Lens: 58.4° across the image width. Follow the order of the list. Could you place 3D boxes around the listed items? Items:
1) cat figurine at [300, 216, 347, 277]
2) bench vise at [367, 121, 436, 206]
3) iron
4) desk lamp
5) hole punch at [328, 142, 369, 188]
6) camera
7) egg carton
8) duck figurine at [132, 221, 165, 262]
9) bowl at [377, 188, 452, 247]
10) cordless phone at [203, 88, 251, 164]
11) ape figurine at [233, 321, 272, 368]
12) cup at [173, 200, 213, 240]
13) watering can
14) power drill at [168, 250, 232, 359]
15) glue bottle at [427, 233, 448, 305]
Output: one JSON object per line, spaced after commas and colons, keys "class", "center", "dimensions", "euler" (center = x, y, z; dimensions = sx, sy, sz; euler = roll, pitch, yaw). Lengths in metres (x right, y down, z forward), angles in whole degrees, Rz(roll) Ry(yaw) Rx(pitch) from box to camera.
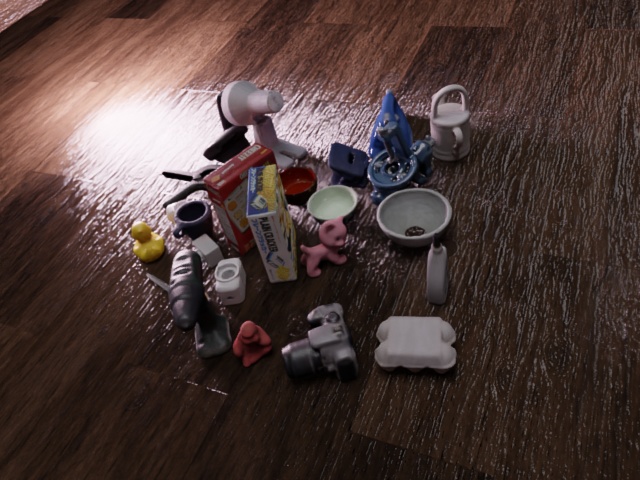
{"class": "cat figurine", "center": [0.012, 0.005, 1.269], "dimensions": [0.128, 0.118, 0.067], "euler": [-27, 46, -14]}
{"class": "bench vise", "center": [0.186, -0.209, 1.366], "dimensions": [0.121, 0.220, 0.208], "euler": [17, 52, 27]}
{"class": "iron", "center": [0.186, -0.327, 1.538], "dimensions": [0.118, 0.142, 0.258], "euler": [-3, 46, 11]}
{"class": "desk lamp", "center": [-0.153, -0.323, 1.563], "dimensions": [0.202, 0.214, 0.118], "euler": [23, 55, 31]}
{"class": "hole punch", "center": [0.075, -0.196, 1.472], "dimensions": [0.101, 0.091, 0.108], "euler": [-1, 46, 12]}
{"class": "camera", "center": [-0.007, 0.199, 1.094], "dimensions": [0.137, 0.101, 0.143], "euler": [-16, 45, -2]}
{"class": "egg carton", "center": [0.179, 0.197, 1.074], "dimensions": [0.150, 0.069, 0.107], "euler": [-2, 46, 12]}
{"class": "duck figurine", "center": [-0.429, -0.004, 1.403], "dimensions": [0.077, 0.086, 0.104], "euler": [-25, 46, -11]}
{"class": "bowl", "center": [0.214, -0.038, 1.294], "dimensions": [0.167, 0.075, 0.167], "euler": [-7, 45, 7]}
{"class": "cordless phone", "center": [-0.280, -0.321, 1.611], "dimensions": [0.093, 0.185, 0.148], "euler": [20, 53, 29]}
{"class": "ape figurine", "center": [-0.136, 0.196, 1.133], "dimensions": [0.077, 0.092, 0.076], "euler": [-1, 46, 13]}
{"class": "cup", "center": [-0.304, -0.027, 1.390], "dimensions": [0.091, 0.095, 0.118], "euler": [16, 52, 27]}
{"class": "watering can", "center": [0.324, -0.309, 1.451], "dimensions": [0.101, 0.194, 0.172], "euler": [-29, 47, -15]}
{"class": "power drill", "center": [-0.241, 0.137, 1.132], "dimensions": [0.075, 0.209, 0.229], "euler": [-17, 45, -4]}
{"class": "glue bottle", "center": [0.233, 0.048, 1.134], "dimensions": [0.037, 0.173, 0.078], "euler": [6, 48, 19]}
